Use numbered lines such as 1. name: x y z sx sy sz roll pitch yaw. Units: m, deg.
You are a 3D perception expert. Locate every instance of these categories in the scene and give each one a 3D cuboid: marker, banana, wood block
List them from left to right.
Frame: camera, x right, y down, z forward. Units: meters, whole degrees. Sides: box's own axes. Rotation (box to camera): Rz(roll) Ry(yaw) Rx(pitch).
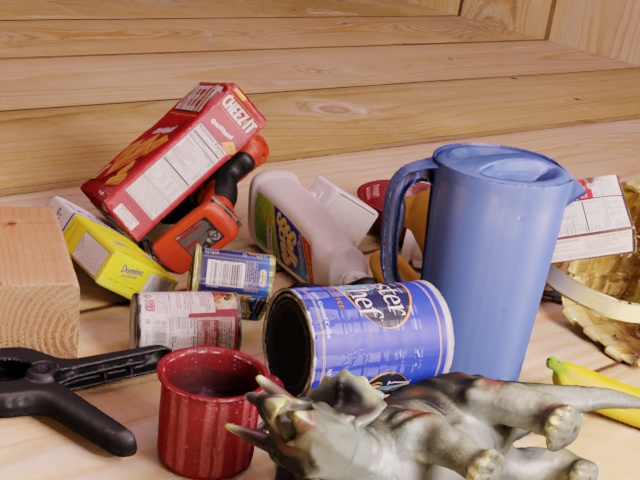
1. wood block: -0.299 0.043 1.067 0.090 0.090 0.206 -1 23 -20
2. marker: -0.200 0.025 1.250 0.020 0.020 0.121 1 21 -16
3. banana: 0.304 0.161 1.024 0.198 0.037 0.069 20 -1 7

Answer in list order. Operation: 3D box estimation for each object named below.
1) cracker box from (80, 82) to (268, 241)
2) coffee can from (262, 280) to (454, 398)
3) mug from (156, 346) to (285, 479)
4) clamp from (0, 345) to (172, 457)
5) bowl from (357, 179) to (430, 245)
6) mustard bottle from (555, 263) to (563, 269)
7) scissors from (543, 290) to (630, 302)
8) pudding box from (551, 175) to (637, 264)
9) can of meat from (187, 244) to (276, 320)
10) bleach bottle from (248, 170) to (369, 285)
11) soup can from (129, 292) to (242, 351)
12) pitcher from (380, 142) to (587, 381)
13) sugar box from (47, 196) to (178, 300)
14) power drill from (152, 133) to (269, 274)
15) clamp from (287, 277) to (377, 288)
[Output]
1. cracker box: -0.184 -0.104 1.309 0.213 0.072 0.164 -44 21 -9
2. coffee can: 0.033 0.090 0.948 0.140 0.103 0.103 -2 23 -27
3. mug: -0.082 0.143 0.890 0.117 0.081 0.093 -6 25 -32
4. clamp: -0.238 0.132 0.928 0.210 0.036 0.164 4 22 -5
5. bowl: 0.127 -0.032 1.463 0.162 0.055 0.162 7 21 -3
6. mustard bottle: 0.246 0.025 1.320 0.096 0.058 0.191 13 14 17
7. scissors: 0.308 0.076 1.301 0.201 0.016 0.096 2 21 -14
8. pudding box: 0.262 -0.021 1.103 0.113 0.039 0.090 -10 42 10
9. can of meat: -0.096 0.047 1.126 0.084 0.057 0.102 7 -21 -9
10. bleach bottle: -0.008 0.002 1.258 0.068 0.102 0.251 -6 23 -26
11. soup can: -0.133 0.085 1.047 0.102 0.068 0.068 1 22 -16
12. pitcher: 0.147 0.033 1.034 0.149 0.243 0.144 22 25 34
13. sugar box: -0.238 0.012 1.184 0.093 0.048 0.176 32 4 -42
14. power drill: -0.148 -0.040 1.303 0.057 0.185 0.187 44 27 -22
15. clamp: 0.020 0.064 1.118 0.172 0.039 0.120 1 -28 30
